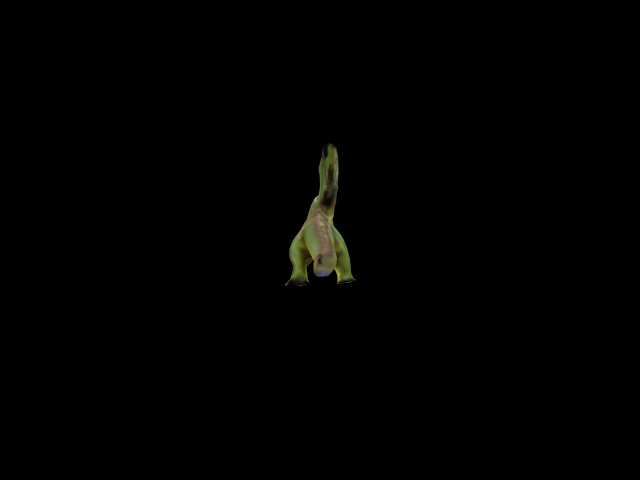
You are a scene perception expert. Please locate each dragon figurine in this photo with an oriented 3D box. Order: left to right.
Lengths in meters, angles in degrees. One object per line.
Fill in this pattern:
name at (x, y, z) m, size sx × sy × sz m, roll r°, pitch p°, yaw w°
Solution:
dragon figurine at (0.003, -0.043, 0.850) m, size 0.122 × 0.245 × 0.407 m, roll 1°, pitch -9°, yaw -3°
